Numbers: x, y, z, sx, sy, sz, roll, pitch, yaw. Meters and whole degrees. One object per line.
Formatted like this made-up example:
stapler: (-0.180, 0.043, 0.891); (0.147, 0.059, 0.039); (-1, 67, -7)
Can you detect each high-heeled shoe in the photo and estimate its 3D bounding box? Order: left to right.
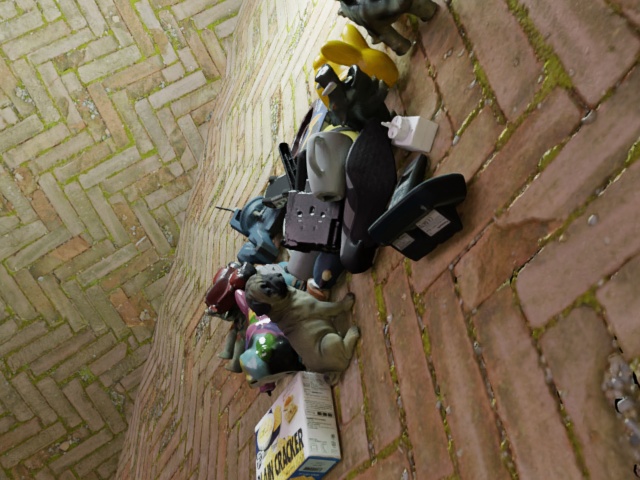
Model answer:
high-heeled shoe: (0.079, -0.067, 0.918); (0.145, 0.086, 0.248); (85, -165, -78)

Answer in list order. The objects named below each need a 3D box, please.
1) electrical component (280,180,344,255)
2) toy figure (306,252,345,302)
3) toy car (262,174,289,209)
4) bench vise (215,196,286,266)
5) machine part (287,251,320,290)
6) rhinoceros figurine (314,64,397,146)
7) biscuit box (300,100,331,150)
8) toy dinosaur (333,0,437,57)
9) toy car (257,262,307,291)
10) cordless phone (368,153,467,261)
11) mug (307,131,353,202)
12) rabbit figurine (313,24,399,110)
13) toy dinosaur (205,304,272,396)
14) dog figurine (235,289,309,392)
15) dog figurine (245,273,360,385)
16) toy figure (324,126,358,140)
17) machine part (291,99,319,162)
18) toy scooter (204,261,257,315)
electrical component: (-0.004, -0.043, 0.979); (0.115, 0.058, 0.134); (2, 75, 24)
toy figure: (0.004, 0.079, 1.025); (0.058, 0.064, 0.154); (35, 116, 23)
toy car: (-0.080, -0.119, 1.258); (0.202, 0.056, 0.073); (-12, 60, 60)
bench vise: (-0.177, -0.026, 1.404); (0.241, 0.128, 0.223); (27, 94, 49)
machine part: (-0.002, -0.003, 1.071); (0.243, 0.079, 0.079); (-66, 24, 17)
rhinoceros figurine: (0.068, -0.227, 0.917); (0.112, 0.190, 0.073); (-39, 33, 11)
biscuit box: (0.021, -0.252, 1.141); (0.063, 0.059, 0.202); (-7, 58, 58)
toy dinosaur: (0.093, -0.415, 0.938); (0.105, 0.198, 0.472); (-61, 24, 10)
toy car: (-0.092, 0.094, 1.185); (0.162, 0.103, 0.109); (30, 103, 65)
cordless phone: (0.152, -0.076, 0.780); (0.146, 0.089, 0.184); (-46, 18, 50)
mug: (0.013, -0.124, 0.914); (0.081, 0.109, 0.107); (-6, 75, 22)
rabbit figurine: (0.074, -0.320, 1.015); (0.122, 0.162, 0.173); (-45, 30, -24)
toy dinosaur: (-0.146, 0.207, 1.235); (0.405, 0.131, 0.192); (12, 88, 61)
dog figurine: (-0.107, 0.174, 1.039); (0.191, 0.108, 0.219); (66, -178, -65)
dog figurine: (-0.044, 0.152, 0.926); (0.121, 0.190, 0.172); (-54, 32, 41)
toy figure: (0.053, -0.160, 1.025); (0.082, 0.089, 0.180); (-50, 30, 31)
machine part: (-0.021, -0.237, 1.258); (0.179, 0.056, 0.179); (-159, 90, -76)
toy scooter: (-0.211, 0.112, 1.212); (0.135, 0.075, 0.184); (-53, 12, -16)
